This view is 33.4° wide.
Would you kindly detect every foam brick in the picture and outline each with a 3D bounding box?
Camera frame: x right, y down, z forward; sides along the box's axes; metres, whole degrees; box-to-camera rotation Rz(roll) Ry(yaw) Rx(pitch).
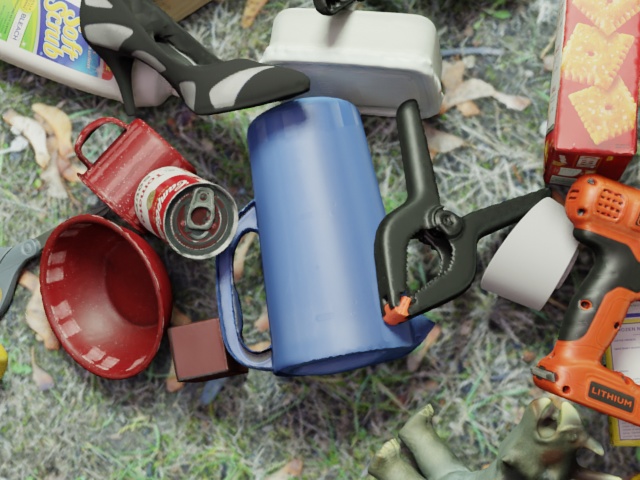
[{"bbox_3d":[-0.103,0.104,1.003,0.051,0.078,0.053,-13,81,9],"label":"foam brick"}]

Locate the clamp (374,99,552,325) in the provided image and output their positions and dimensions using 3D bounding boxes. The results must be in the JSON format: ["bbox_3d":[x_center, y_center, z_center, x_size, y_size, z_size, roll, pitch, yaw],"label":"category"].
[{"bbox_3d":[0.115,-0.010,0.934,0.164,0.036,0.210,26,61,-7],"label":"clamp"}]

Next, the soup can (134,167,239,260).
[{"bbox_3d":[-0.122,-0.027,0.958,0.068,0.102,0.068,-6,105,-24],"label":"soup can"}]

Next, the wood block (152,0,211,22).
[{"bbox_3d":[-0.093,-0.314,1.049,0.206,0.090,0.091,-32,77,6],"label":"wood block"}]

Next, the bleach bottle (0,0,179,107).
[{"bbox_3d":[-0.236,-0.204,1.081,0.251,0.068,0.102,21,87,12],"label":"bleach bottle"}]

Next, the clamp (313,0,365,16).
[{"bbox_3d":[0.033,-0.232,0.961,0.120,0.172,0.039,-16,106,-14],"label":"clamp"}]

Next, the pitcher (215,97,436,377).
[{"bbox_3d":[-0.006,0.001,0.969,0.145,0.148,0.243,-24,72,44],"label":"pitcher"}]

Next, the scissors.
[{"bbox_3d":[-0.295,0.029,1.078,0.202,0.016,0.096,-10,85,16],"label":"scissors"}]

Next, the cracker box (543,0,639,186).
[{"bbox_3d":[0.238,-0.162,0.918,0.072,0.164,0.214,6,84,10],"label":"cracker box"}]

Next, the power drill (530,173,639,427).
[{"bbox_3d":[0.267,0.056,0.879,0.184,0.057,0.187,20,86,-8],"label":"power drill"}]

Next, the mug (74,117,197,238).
[{"bbox_3d":[-0.182,-0.070,1.030,0.117,0.093,0.081,43,87,-22],"label":"mug"}]

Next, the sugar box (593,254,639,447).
[{"bbox_3d":[0.294,0.091,0.934,0.093,0.048,0.176,-4,78,11],"label":"sugar box"}]

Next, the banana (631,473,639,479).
[{"bbox_3d":[0.290,0.234,0.923,0.069,0.037,0.198,44,95,-4],"label":"banana"}]

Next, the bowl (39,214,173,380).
[{"bbox_3d":[-0.194,0.050,1.021,0.162,0.055,0.162,10,108,33],"label":"bowl"}]

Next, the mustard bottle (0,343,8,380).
[{"bbox_3d":[-0.393,0.075,1.072,0.192,0.058,0.096,50,126,15],"label":"mustard bottle"}]
